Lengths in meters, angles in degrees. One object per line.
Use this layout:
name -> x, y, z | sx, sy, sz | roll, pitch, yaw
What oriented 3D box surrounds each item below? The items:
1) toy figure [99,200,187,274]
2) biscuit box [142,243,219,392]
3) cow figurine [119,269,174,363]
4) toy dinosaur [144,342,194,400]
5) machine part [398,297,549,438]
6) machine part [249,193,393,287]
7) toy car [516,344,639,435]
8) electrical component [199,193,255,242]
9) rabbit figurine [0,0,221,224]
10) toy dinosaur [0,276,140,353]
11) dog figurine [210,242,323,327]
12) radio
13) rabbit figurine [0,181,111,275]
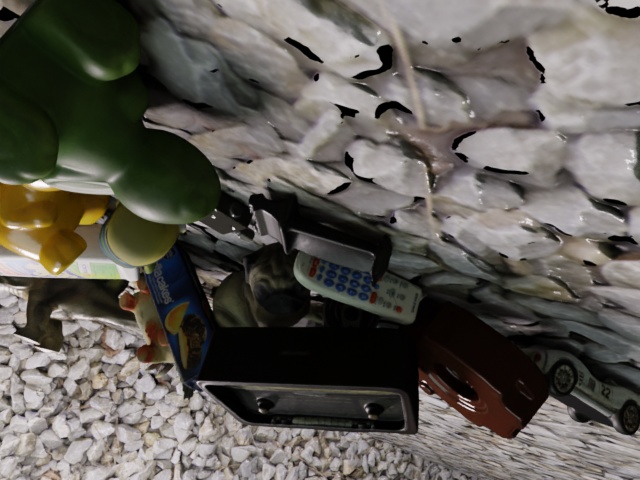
toy figure -> -0.210, -0.005, 0.621 | 0.082, 0.089, 0.180 | 24, 158, -26
biscuit box -> -0.180, 0.098, 0.724 | 0.203, 0.059, 0.062 | 59, 176, 28
cow figurine -> -0.239, 0.102, 0.836 | 0.127, 0.085, 0.195 | 31, -159, -54
toy dinosaur -> -0.129, 0.240, 1.005 | 0.405, 0.192, 0.131 | 27, 160, -11
machine part -> 0.160, 0.143, 0.593 | 0.179, 0.056, 0.179 | 38, 159, 17
machine part -> -0.001, -0.002, 0.501 | 0.139, 0.039, 0.084 | 21, 154, 5
toy car -> 0.288, 0.166, 0.612 | 0.201, 0.056, 0.073 | 31, 164, -20
electrical component -> -0.099, -0.027, 0.553 | 0.094, 0.021, 0.063 | 34, 155, -29
rabbit figurine -> -0.155, -0.063, 0.377 | 0.159, 0.121, 0.170 | 7, 153, 49
toy dinosaur -> -0.433, 0.079, 0.887 | 0.471, 0.198, 0.105 | 27, 158, -13
dog figurine -> -0.079, 0.055, 0.654 | 0.172, 0.121, 0.190 | 7, 144, 14
radio -> -0.005, 0.158, 0.599 | 0.230, 0.073, 0.131 | -2, 140, 19
rabbit figurine -> -0.288, -0.069, 0.549 | 0.162, 0.122, 0.173 | 38, 142, -15
